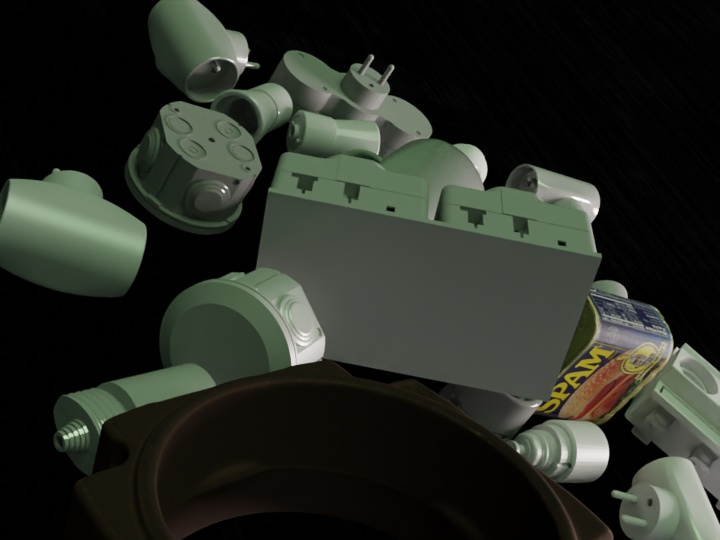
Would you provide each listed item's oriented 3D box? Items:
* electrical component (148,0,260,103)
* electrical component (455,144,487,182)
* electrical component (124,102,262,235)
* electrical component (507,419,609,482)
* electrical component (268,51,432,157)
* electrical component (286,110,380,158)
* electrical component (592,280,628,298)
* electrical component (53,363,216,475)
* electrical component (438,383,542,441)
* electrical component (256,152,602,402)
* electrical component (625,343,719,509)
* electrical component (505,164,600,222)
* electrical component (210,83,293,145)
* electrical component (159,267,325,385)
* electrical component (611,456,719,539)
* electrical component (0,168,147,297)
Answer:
[{"bbox_3d":[-0.113,-0.166,0.820,0.079,0.044,0.077,1,47,-42],"label":"electrical component"},{"bbox_3d":[0.086,-0.086,0.908,0.043,0.043,0.062,37,31,1],"label":"electrical component"},{"bbox_3d":[-0.106,-0.066,0.694,0.080,0.051,0.080,24,34,-18],"label":"electrical component"},{"bbox_3d":[0.124,0.116,0.691,0.078,0.040,0.040,8,42,-36],"label":"electrical component"},{"bbox_3d":[-0.001,-0.140,0.865,0.138,0.073,0.052,22,36,-21],"label":"electrical component"},{"bbox_3d":[-0.023,-0.099,0.825,0.065,0.044,0.044,10,41,-28],"label":"electrical component"},{"bbox_3d":[0.196,0.042,0.847,0.045,0.045,0.055,20,36,-24],"label":"electrical component"},{"bbox_3d":[-0.111,0.074,0.521,0.081,0.043,0.043,-10,55,-49],"label":"electrical component"},{"bbox_3d":[0.085,0.082,0.690,0.055,0.047,0.055,25,34,-18],"label":"electrical component"},{"bbox_3d":[0.034,0.002,0.638,0.186,0.105,0.060,11,33,-2],"label":"electrical component"},{"bbox_3d":[0.261,0.122,0.790,0.121,0.063,0.079,42,33,8],"label":"electrical component"},{"bbox_3d":[0.177,-0.052,0.948,0.077,0.043,0.079,12,40,-33],"label":"electrical component"},{"bbox_3d":[-0.077,-0.116,0.796,0.044,0.044,0.065,40,28,5],"label":"electrical component"},{"bbox_3d":[-0.063,0.040,0.577,0.080,0.080,0.051,42,27,9],"label":"electrical component"},{"bbox_3d":[0.197,0.161,0.699,0.079,0.043,0.077,19,36,-25],"label":"electrical component"},{"bbox_3d":[-0.163,-0.029,0.602,0.077,0.043,0.079,19,36,-25],"label":"electrical component"}]
